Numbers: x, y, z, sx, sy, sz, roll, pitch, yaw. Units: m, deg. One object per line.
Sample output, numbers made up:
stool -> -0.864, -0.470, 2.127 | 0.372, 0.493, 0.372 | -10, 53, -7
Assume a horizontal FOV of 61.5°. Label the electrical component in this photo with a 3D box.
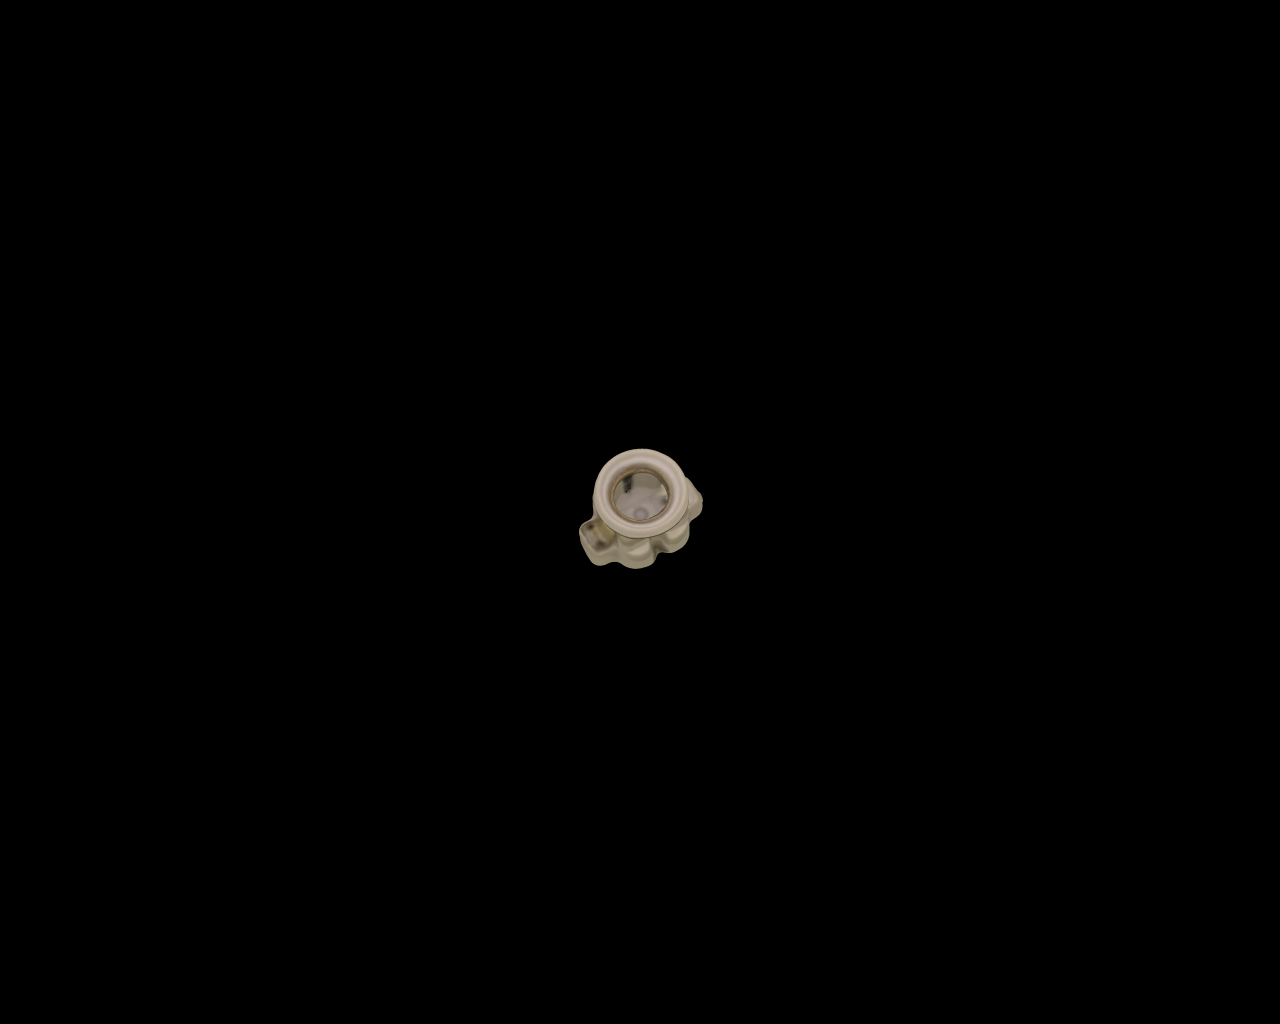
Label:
electrical component -> 0.001, -0.003, 0.650 | 0.078, 0.058, 0.057 | -26, -20, -11
